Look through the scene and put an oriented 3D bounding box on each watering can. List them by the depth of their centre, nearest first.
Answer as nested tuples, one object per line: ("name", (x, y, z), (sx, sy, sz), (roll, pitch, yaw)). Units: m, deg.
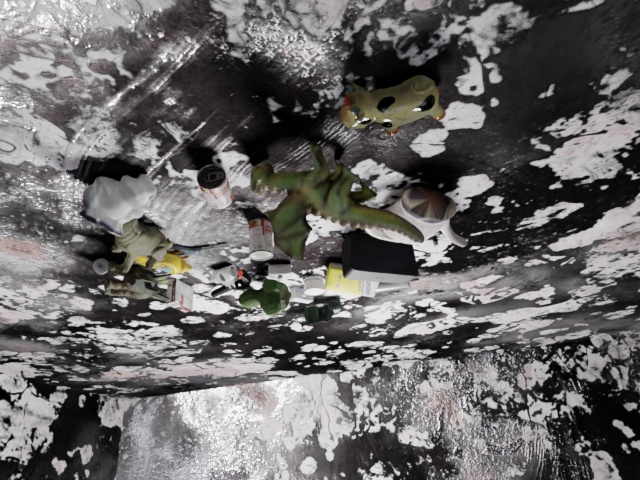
("watering can", (0.296, -0.050, 1.408), (0.347, 0.106, 0.220), (6, 151, -18))

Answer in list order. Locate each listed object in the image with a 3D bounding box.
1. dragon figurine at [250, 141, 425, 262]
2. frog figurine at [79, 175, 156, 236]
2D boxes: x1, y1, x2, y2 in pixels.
("dragon figurine", (0.003, -0.057, 1.139), (0.243, 0.414, 0.121), (-47, 164, -1))
("frog figurine", (-0.471, -0.104, 1.217), (0.136, 0.124, 0.159), (42, 89, -26))
